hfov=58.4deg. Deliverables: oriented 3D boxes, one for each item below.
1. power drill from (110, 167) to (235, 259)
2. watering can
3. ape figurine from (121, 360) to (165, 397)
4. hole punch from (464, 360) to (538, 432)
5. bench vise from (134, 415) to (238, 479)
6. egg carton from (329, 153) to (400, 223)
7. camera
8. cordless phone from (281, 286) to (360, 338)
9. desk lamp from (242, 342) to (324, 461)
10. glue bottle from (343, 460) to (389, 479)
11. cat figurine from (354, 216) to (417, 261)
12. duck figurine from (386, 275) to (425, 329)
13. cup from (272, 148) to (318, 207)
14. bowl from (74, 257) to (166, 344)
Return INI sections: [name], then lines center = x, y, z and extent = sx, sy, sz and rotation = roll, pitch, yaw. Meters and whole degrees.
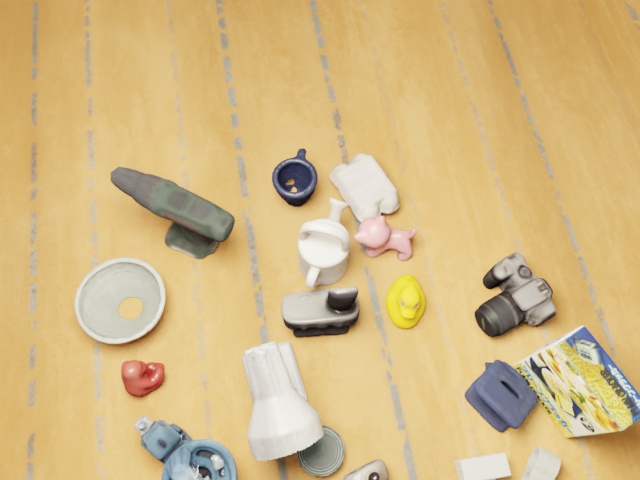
[power drill]
center = -0.267, -0.044, 1.084
extent = 0.229, 0.208, 0.076
rotation = 20, 69, 7
[watering can]
center = 0.008, 0.003, 1.081
extent = 0.101, 0.194, 0.173
rotation = -3, 68, -2
[ape figurine]
center = -0.327, 0.241, 1.033
extent = 0.077, 0.092, 0.076
rotation = 32, 71, 11
[hole punch]
center = 0.331, 0.277, 1.037
extent = 0.101, 0.091, 0.108
rotation = -42, 75, -16
[bench vise]
center = -0.229, 0.368, 0.917
extent = 0.207, 0.220, 0.121
rotation = 20, 69, 7
[egg carton]
center = 0.094, -0.107, 1.194
extent = 0.107, 0.069, 0.150
rotation = -30, 72, -12
[camera]
center = 0.361, 0.113, 1.098
extent = 0.137, 0.101, 0.143
rotation = -27, 72, -12
[cordless phone]
center = 0.002, 0.113, 1.042
extent = 0.147, 0.185, 0.094
rotation = -8, 69, -4
[desk lamp]
center = -0.076, 0.262, 0.966
extent = 0.118, 0.213, 0.203
rotation = -17, 70, -8
[glue bottle]
center = 0.081, 0.391, 0.941
extent = 0.078, 0.173, 0.037
rotation = -23, 70, -10
[cat figurine]
center = 0.128, -0.011, 1.131
extent = 0.128, 0.118, 0.067
rotation = 3, 68, 0
[duck figurine]
center = 0.169, 0.111, 1.101
extent = 0.077, 0.086, 0.104
rotation = 7, 68, 1
[cup]
center = -0.048, -0.121, 1.182
extent = 0.091, 0.095, 0.118
rotation = 11, 69, 3
[bowl]
center = -0.369, 0.122, 1.088
extent = 0.167, 0.075, 0.167
rotation = 1, 68, -1
